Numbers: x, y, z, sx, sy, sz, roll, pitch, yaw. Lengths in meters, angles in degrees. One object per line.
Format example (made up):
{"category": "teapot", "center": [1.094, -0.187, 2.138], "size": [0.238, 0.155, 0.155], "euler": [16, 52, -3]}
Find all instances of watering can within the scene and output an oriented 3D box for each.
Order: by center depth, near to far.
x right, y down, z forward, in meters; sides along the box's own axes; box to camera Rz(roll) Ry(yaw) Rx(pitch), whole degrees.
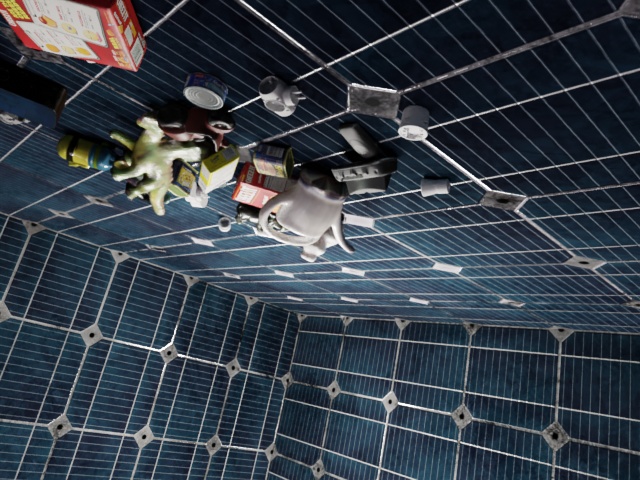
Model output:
{"category": "watering can", "center": [0.004, -0.070, 1.389], "size": [0.346, 0.106, 0.221], "euler": [14, 121, -36]}

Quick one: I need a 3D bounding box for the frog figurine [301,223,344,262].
{"category": "frog figurine", "center": [0.009, -0.002, 1.659], "size": [0.137, 0.162, 0.121], "euler": [-5, 157, 43]}

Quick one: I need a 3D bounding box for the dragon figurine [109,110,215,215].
{"category": "dragon figurine", "center": [-0.393, -0.196, 1.341], "size": [0.242, 0.125, 0.402], "euler": [-10, 152, 4]}
